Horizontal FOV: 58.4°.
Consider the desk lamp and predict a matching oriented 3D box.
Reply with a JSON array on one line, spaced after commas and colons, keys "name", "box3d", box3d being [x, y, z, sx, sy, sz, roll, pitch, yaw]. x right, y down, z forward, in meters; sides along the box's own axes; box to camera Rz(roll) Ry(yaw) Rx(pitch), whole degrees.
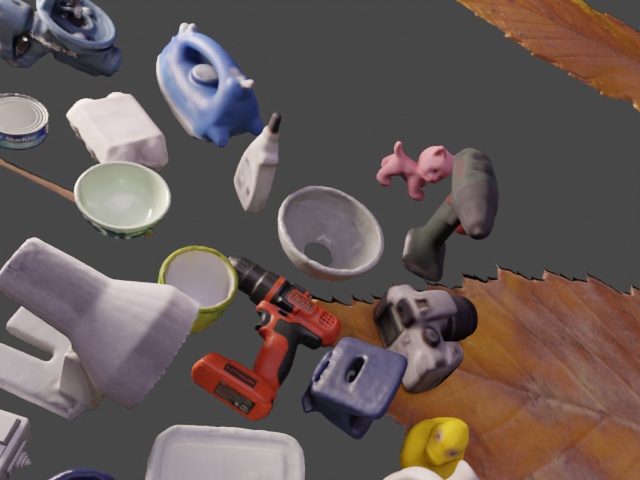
[{"name": "desk lamp", "box3d": [-0.239, 0.097, 0.576, 0.203, 0.213, 0.118, 25, 46, -4]}]

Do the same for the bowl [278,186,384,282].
[{"name": "bowl", "box3d": [0.008, 0.003, 0.865, 0.168, 0.074, 0.167, 13, 48, -15]}]

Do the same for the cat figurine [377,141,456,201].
[{"name": "cat figurine", "box3d": [0.183, -0.138, 1.034, 0.128, 0.117, 0.067, 22, 47, -6]}]

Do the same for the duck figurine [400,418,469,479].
[{"name": "duck figurine", "box3d": [0.156, 0.254, 0.718, 0.105, 0.086, 0.077, -25, 66, -38]}]

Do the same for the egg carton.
[{"name": "egg carton", "box3d": [-0.299, -0.154, 0.856, 0.107, 0.069, 0.150, -27, 67, -38]}]

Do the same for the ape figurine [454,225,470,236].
[{"name": "ape figurine", "box3d": [0.277, -0.056, 1.028, 0.076, 0.092, 0.077, -21, 64, -36]}]

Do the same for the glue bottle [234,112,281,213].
[{"name": "glue bottle", "box3d": [-0.086, -0.121, 0.856, 0.037, 0.173, 0.078, -5, 55, -28]}]

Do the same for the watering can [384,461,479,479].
[{"name": "watering can", "box3d": [0.095, 0.287, 0.588, 0.101, 0.194, 0.173, 37, 47, 8]}]

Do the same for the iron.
[{"name": "iron", "box3d": [-0.194, -0.280, 0.960, 0.119, 0.141, 0.258, -26, 67, -38]}]

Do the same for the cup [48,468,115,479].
[{"name": "cup", "box3d": [-0.221, 0.279, 0.515, 0.092, 0.095, 0.117, 5, 51, -21]}]

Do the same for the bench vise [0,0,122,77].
[{"name": "bench vise", "box3d": [-0.405, -0.351, 0.866, 0.208, 0.219, 0.121, -9, 57, -30]}]

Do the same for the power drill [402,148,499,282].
[{"name": "power drill", "box3d": [0.209, -0.032, 0.895, 0.075, 0.208, 0.230, 23, 47, -5]}]

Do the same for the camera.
[{"name": "camera", "box3d": [0.169, 0.127, 0.819, 0.137, 0.100, 0.143, -4, 55, -27]}]

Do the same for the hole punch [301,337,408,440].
[{"name": "hole punch", "box3d": [0.044, 0.179, 0.724, 0.101, 0.091, 0.109, 34, 47, 4]}]
